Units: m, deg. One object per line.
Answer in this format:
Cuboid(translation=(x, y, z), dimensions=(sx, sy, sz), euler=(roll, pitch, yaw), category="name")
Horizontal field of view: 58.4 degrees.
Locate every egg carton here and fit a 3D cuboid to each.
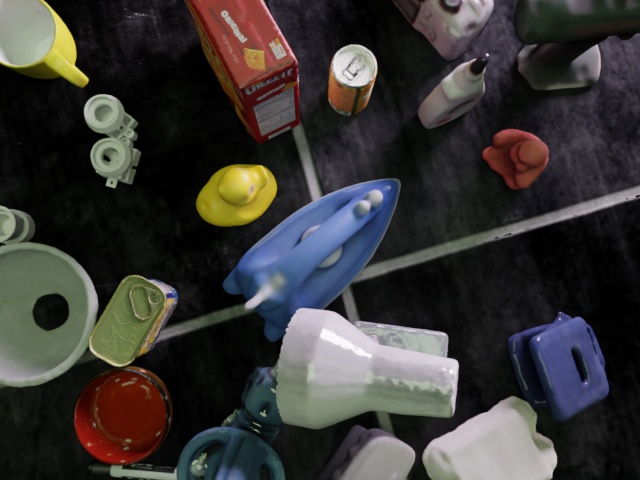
Cuboid(translation=(0.205, 0.264, 0.691), dimensions=(0.150, 0.069, 0.107), euler=(-30, 87, -3), category="egg carton")

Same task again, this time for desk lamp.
Cuboid(translation=(0.059, 0.140, 0.625), dimensions=(0.203, 0.213, 0.118), euler=(6, 85, -1), category="desk lamp")

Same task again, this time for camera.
Cuboid(translation=(0.175, -0.330, 0.720), dimensions=(0.137, 0.101, 0.143), euler=(-39, 87, -4), category="camera")

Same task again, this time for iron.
Cuboid(translation=(0.006, 0.002, 0.670), dimensions=(0.258, 0.141, 0.118), euler=(-42, 87, -4), category="iron")

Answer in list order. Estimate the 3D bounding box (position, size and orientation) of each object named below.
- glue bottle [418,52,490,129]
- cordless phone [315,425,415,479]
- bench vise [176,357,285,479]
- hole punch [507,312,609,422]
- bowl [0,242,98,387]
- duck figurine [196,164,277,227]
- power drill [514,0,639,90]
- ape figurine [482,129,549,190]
Cuboid(translation=(0.166, -0.180, 0.672), dimensions=(0.078, 0.173, 0.037), euler=(-30, 87, -3), category="glue bottle")
Cuboid(translation=(0.049, 0.291, 0.627), dimensions=(0.094, 0.185, 0.148), euler=(31, 86, 2), category="cordless phone")
Cuboid(translation=(-0.091, 0.223, 0.611), dimensions=(0.121, 0.219, 0.207), euler=(9, 85, 0), category="bench vise")
Cuboid(translation=(0.295, 0.150, 0.691), dimensions=(0.101, 0.091, 0.109), euler=(-18, 86, -3), category="hole punch")
Cuboid(translation=(-0.341, 0.087, 0.688), dimensions=(0.167, 0.074, 0.167), euler=(0, 86, -1), category="bowl")
Cuboid(translation=(-0.105, -0.060, 0.700), dimensions=(0.104, 0.086, 0.077), euler=(-26, 86, -3), category="duck figurine")
Cuboid(translation=(0.327, -0.247, 0.664), dimensions=(0.229, 0.208, 0.076), euler=(-6, 86, -2), category="power drill")
Cuboid(translation=(0.251, -0.104, 0.709), dimensions=(0.076, 0.092, 0.078), euler=(-2, 86, -1), category="ape figurine")
